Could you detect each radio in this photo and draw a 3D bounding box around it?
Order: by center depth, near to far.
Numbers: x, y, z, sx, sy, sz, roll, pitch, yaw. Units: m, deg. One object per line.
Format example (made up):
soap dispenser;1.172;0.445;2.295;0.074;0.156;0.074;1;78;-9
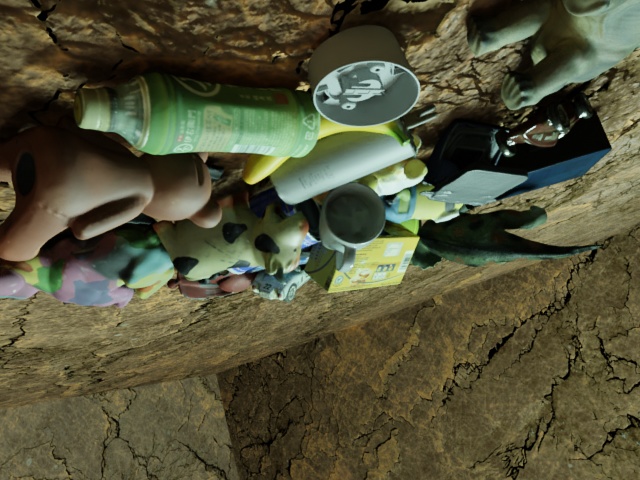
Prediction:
radio;0.346;-0.128;0.904;0.230;0.073;0.131;-16;165;4

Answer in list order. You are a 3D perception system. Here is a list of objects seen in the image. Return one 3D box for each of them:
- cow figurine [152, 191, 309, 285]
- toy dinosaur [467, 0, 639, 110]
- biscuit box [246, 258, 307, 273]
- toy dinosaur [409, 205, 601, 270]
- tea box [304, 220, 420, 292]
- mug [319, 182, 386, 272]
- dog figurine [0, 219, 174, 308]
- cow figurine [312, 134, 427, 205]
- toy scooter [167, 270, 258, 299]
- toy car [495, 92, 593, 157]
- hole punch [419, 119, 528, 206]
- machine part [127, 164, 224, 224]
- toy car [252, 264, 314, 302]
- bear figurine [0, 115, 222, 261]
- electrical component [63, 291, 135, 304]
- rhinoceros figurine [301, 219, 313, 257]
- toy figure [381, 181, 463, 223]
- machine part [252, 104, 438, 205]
cow figurine;-0.106;0.004;0.699;0.195;0.127;0.085;-16;-171;19
toy dinosaur;0.251;-0.201;0.500;0.199;0.105;0.471;-20;175;-3
biscuit box;-0.045;0.012;1.009;0.203;0.063;0.059;-9;163;-24
toy dinosaur;0.265;-0.001;0.971;0.192;0.131;0.405;-23;-167;-22
tea box;0.069;0.022;0.861;0.169;0.068;0.098;1;118;-41
mug;0.036;-0.010;0.713;0.081;0.109;0.107;0;168;-9
dog figurine;-0.329;0.028;0.705;0.192;0.108;0.219;-25;159;32
cow figurine;0.068;-0.089;0.772;0.167;0.068;0.098;-17;170;6
toy scooter;-0.210;0.071;1.033;0.184;0.075;0.135;-22;164;35
toy car;0.308;-0.153;0.729;0.089;0.053;0.202;-22;-176;40
hole punch;0.218;-0.109;0.780;0.142;0.092;0.116;0;158;-27
machine part;-0.187;-0.061;0.663;0.139;0.039;0.084;-27;167;28
toy car;-0.060;0.066;1.058;0.074;0.056;0.202;15;-158;20
bear figurine;-0.205;-0.053;0.536;0.132;0.120;0.196;-22;169;33
electrical component;-0.359;0.062;0.877;0.115;0.058;0.134;-1;159;-37
rhinoceros figurine;-0.002;-0.003;0.912;0.112;0.073;0.190;4;172;28
toy figure;0.148;-0.072;0.859;0.180;0.082;0.089;3;127;-15
machine part;0.024;-0.105;0.644;0.243;0.079;0.079;-21;164;16
